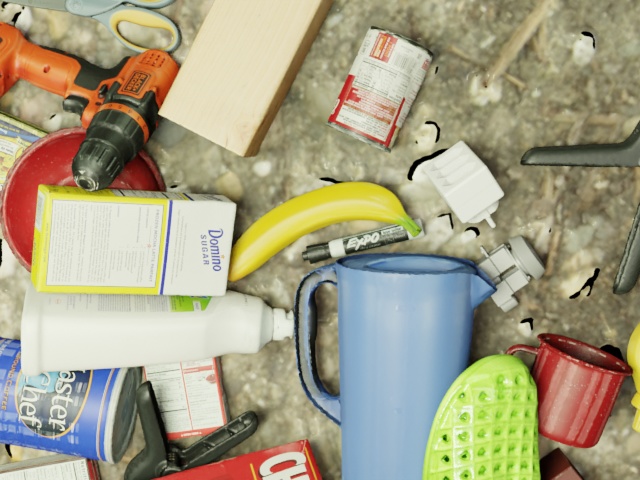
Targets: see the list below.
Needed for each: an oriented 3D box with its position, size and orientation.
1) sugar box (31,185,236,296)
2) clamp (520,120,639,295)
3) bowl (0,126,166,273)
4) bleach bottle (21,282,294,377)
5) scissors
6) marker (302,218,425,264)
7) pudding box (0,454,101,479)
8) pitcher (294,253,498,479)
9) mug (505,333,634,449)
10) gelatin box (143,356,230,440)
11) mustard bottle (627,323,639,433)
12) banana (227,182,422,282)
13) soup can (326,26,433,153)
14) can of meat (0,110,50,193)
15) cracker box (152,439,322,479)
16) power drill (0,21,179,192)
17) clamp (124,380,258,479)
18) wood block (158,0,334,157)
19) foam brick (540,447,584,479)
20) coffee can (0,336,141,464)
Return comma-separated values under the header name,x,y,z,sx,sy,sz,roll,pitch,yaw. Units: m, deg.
name,x,y,z,sx,sy,sz,roll,pitch,yaw
sugar box,-0.170,0.001,0.978,0.176,0.048,0.093,3,104,-26
clamp,0.318,-0.058,1.009,0.210,0.036,0.164,-29,92,5
bowl,-0.219,-0.025,1.009,0.162,0.055,0.162,-5,104,-20
bleach bottle,-0.149,0.082,1.005,0.250,0.102,0.068,1,113,-11
scissors,-0.224,-0.245,1.045,0.202,0.016,0.096,24,94,2
marker,0.041,0.002,1.042,0.121,0.020,0.020,-14,93,5
pudding box,-0.274,0.265,1.074,0.113,0.039,0.090,-10,91,2
pitcher,0.067,0.133,1.001,0.144,0.149,0.243,-3,99,-31
mug,0.224,0.139,1.006,0.117,0.093,0.081,20,100,6
gelatin box,-0.132,0.150,1.059,0.073,0.030,0.089,-9,96,5
mustard bottle,0.347,0.098,1.008,0.096,0.058,0.192,25,95,-3
banana,-0.005,-0.015,1.026,0.198,0.037,0.069,-15,59,11
soup can,0.057,-0.142,1.006,0.068,0.068,0.102,24,95,2
can of meat,-0.305,-0.077,1.042,0.102,0.057,0.084,23,94,2
cracker box,-0.088,0.287,0.975,0.213,0.164,0.072,-14,135,-10
power drill,-0.243,-0.128,0.989,0.187,0.184,0.057,17,135,6
clamp,-0.150,0.210,1.035,0.120,0.039,0.172,30,110,-13
wood block,-0.059,-0.189,1.000,0.091,0.090,0.206,27,96,2
foam brick,0.229,0.240,1.017,0.053,0.078,0.051,-38,89,5
coffee can,-0.254,0.154,1.031,0.140,0.103,0.103,9,95,3
